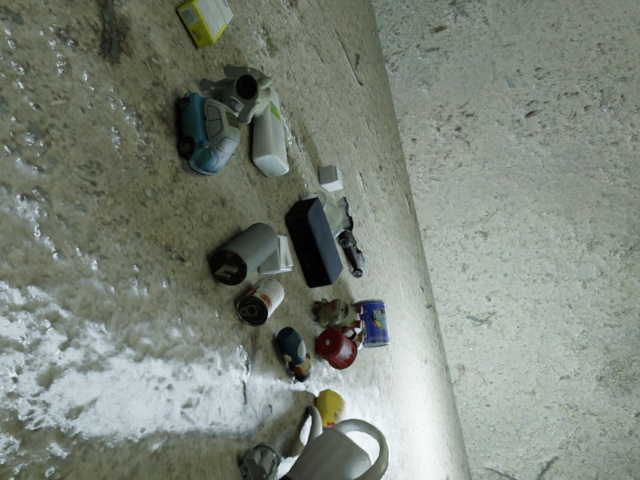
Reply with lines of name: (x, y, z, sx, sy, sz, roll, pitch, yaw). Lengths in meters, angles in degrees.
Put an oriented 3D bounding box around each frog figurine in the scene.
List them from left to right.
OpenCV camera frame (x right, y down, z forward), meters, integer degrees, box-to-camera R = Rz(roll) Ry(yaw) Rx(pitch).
frog figurine: (0.005, -0.076, 1.507, 0.159, 0.139, 0.121, 9, -15, -31)

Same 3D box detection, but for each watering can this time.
watering can: (0.003, 0.446, 1.044, 0.227, 0.103, 0.346, -39, 14, -25)
